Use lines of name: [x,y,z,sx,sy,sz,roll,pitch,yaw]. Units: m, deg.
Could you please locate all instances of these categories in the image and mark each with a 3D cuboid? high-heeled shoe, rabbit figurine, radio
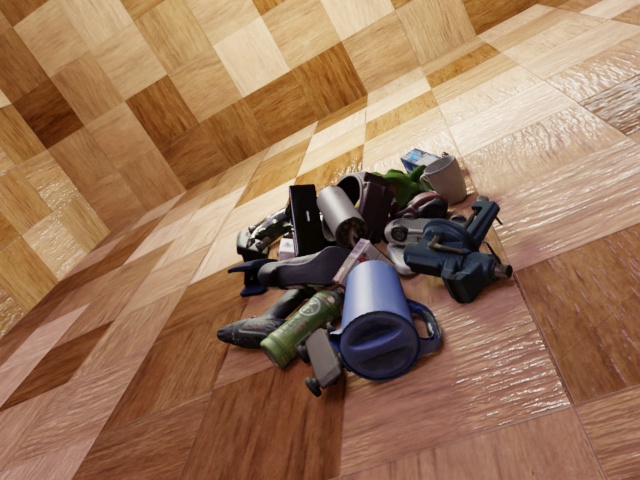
high-heeled shoe: [-0.016,0.072,1.212,0.249,0.086,0.145,-3,-12,-7]
rabbit figurine: [0.223,-0.154,1.474,0.159,0.121,0.170,-18,9,23]
radio: [-0.034,-0.017,1.341,0.073,0.131,0.230,-4,54,-5]

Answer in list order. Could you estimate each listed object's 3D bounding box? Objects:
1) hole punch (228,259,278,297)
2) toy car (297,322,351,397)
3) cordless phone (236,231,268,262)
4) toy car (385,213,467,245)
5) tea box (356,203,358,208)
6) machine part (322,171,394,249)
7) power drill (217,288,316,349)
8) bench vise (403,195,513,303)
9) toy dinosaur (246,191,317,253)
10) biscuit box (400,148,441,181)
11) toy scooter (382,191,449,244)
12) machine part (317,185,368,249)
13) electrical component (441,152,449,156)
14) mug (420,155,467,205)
hole punch: [-0.182,0.089,1.514,0.142,0.092,0.116,-17,21,42]
toy car: [0.010,0.220,0.991,0.089,0.053,0.202,-36,16,-1]
cordless phone: [-0.173,-0.004,1.723,0.184,0.088,0.147,-24,21,5]
toy car: [0.241,-0.019,1.183,0.202,0.056,0.073,4,31,33]
tea box: [0.107,-0.112,1.554,0.169,0.068,0.098,-38,48,-21]
machine part: [0.085,-0.067,1.354,0.201,0.087,0.201,3,77,63]
power drill: [-0.119,0.167,1.254,0.232,0.085,0.207,-3,31,49]
bench vise: [0.283,0.000,1.024,0.224,0.128,0.240,-2,42,54]
toy dinosaur: [-0.058,-0.071,1.634,0.199,0.105,0.471,-27,3,40]
biscuit box: [0.302,-0.216,1.572,0.059,0.062,0.203,-32,20,-1]
toy scooter: [0.226,-0.068,1.323,0.184,0.075,0.135,-30,22,17]
machine part: [0.048,-0.057,1.234,0.079,0.079,0.243,-30,34,4]
electrical component: [0.356,-0.208,1.476,0.021,0.063,0.094,-26,22,14]
mug: [0.306,-0.138,1.326,0.110,0.107,0.081,-21,21,36]
